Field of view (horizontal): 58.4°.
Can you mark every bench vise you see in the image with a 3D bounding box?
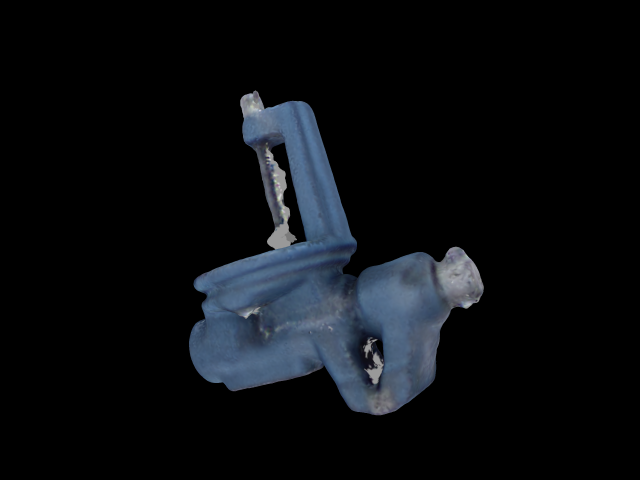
[{"bbox_3d":[0.005,0.001,0.412,0.207,0.220,0.122,0,0,7],"label":"bench vise"}]
